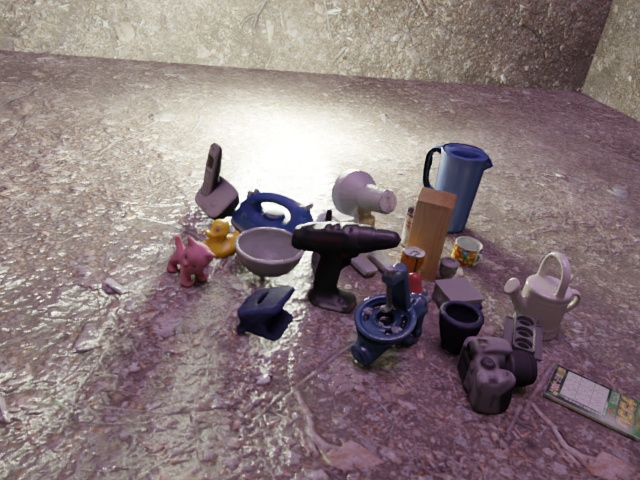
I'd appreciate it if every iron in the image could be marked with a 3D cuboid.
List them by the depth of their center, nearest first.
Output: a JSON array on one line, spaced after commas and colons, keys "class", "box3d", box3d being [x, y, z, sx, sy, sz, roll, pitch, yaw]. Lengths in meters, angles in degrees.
[{"class": "iron", "box3d": [-0.123, -0.066, 1.471, 0.257, 0.141, 0.119, 21, 32, 21]}]

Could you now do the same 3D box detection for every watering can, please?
[{"class": "watering can", "box3d": [0.492, 0.118, 1.257, 0.173, 0.194, 0.100, -9, 34, -28]}]

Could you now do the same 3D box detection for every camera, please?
[{"class": "camera", "box3d": [0.347, 0.246, 1.092, 0.137, 0.101, 0.143, 5, 30, -5]}]

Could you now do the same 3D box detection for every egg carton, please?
[{"class": "egg carton", "box3d": [0.065, -0.045, 1.557, 0.151, 0.069, 0.107, -15, 37, -34]}]

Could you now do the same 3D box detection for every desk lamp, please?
[{"class": "desk lamp", "box3d": [0.117, -0.053, 1.437, 0.118, 0.213, 0.202, -11, 35, -30]}]

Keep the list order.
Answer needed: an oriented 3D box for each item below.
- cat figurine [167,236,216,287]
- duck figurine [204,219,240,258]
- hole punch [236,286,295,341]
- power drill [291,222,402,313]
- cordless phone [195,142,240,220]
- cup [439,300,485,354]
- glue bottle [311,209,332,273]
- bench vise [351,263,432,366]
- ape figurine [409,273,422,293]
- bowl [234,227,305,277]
[{"class": "cat figurine", "box3d": [-0.287, 0.036, 1.277, 0.067, 0.118, 0.127, -20, 40, -39]}, {"class": "duck figurine", "box3d": [-0.239, -0.011, 1.402, 0.105, 0.086, 0.077, -15, 37, -35]}, {"class": "hole punch", "box3d": [-0.111, 0.139, 1.170, 0.101, 0.091, 0.109, 16, 31, 13]}, {"class": "power drill", "box3d": [0.048, 0.051, 1.245, 0.229, 0.208, 0.076, 12, 30, 7]}, {"class": "cordless phone", "box3d": [-0.275, -0.159, 1.549, 0.094, 0.185, 0.147, -16, 37, -35]}, {"class": "cup", "box3d": [0.293, 0.183, 1.194, 0.118, 0.095, 0.091, -21, 41, -40]}, {"class": "glue bottle", "box3d": [0.012, 0.005, 1.352, 0.037, 0.173, 0.078, -3, 32, -18]}, {"class": "bench vise", "box3d": [0.146, 0.122, 1.136, 0.121, 0.220, 0.208, 20, 32, 21]}, {"class": "ape figurine", "box3d": [0.209, 0.114, 1.294, 0.077, 0.092, 0.076, 19, 31, 18]}, {"class": "bowl", "box3d": [-0.121, 0.040, 1.356, 0.167, 0.075, 0.167, 6, 30, -3]}]
